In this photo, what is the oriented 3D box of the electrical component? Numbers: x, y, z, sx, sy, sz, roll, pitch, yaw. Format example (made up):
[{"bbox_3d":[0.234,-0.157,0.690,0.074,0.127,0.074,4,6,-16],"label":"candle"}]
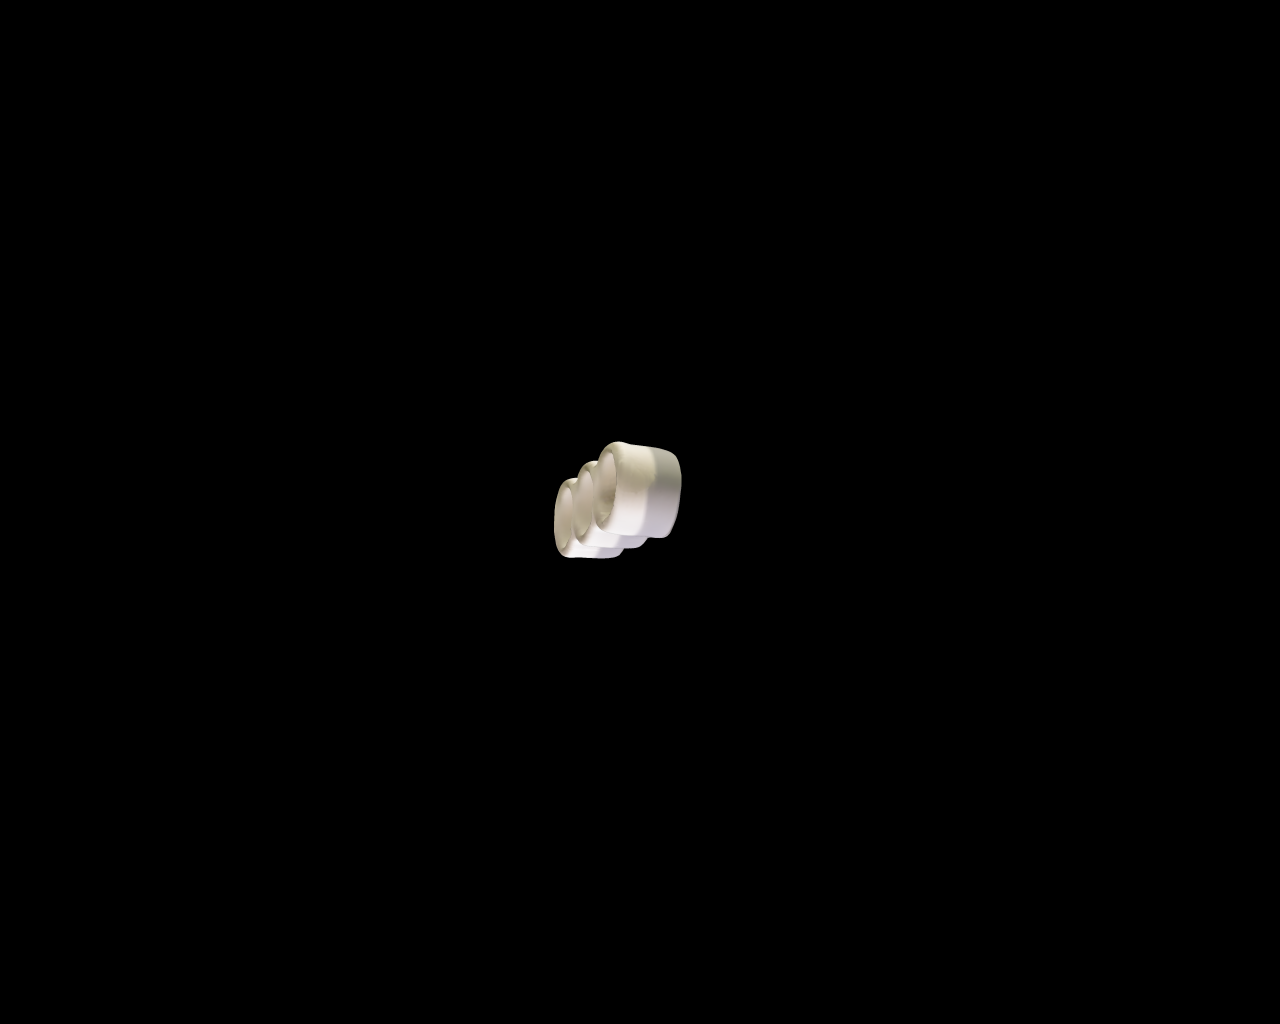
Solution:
[{"bbox_3d":[0.001,-0.003,0.650,0.074,0.052,0.138,4,-12,-19],"label":"electrical component"}]
